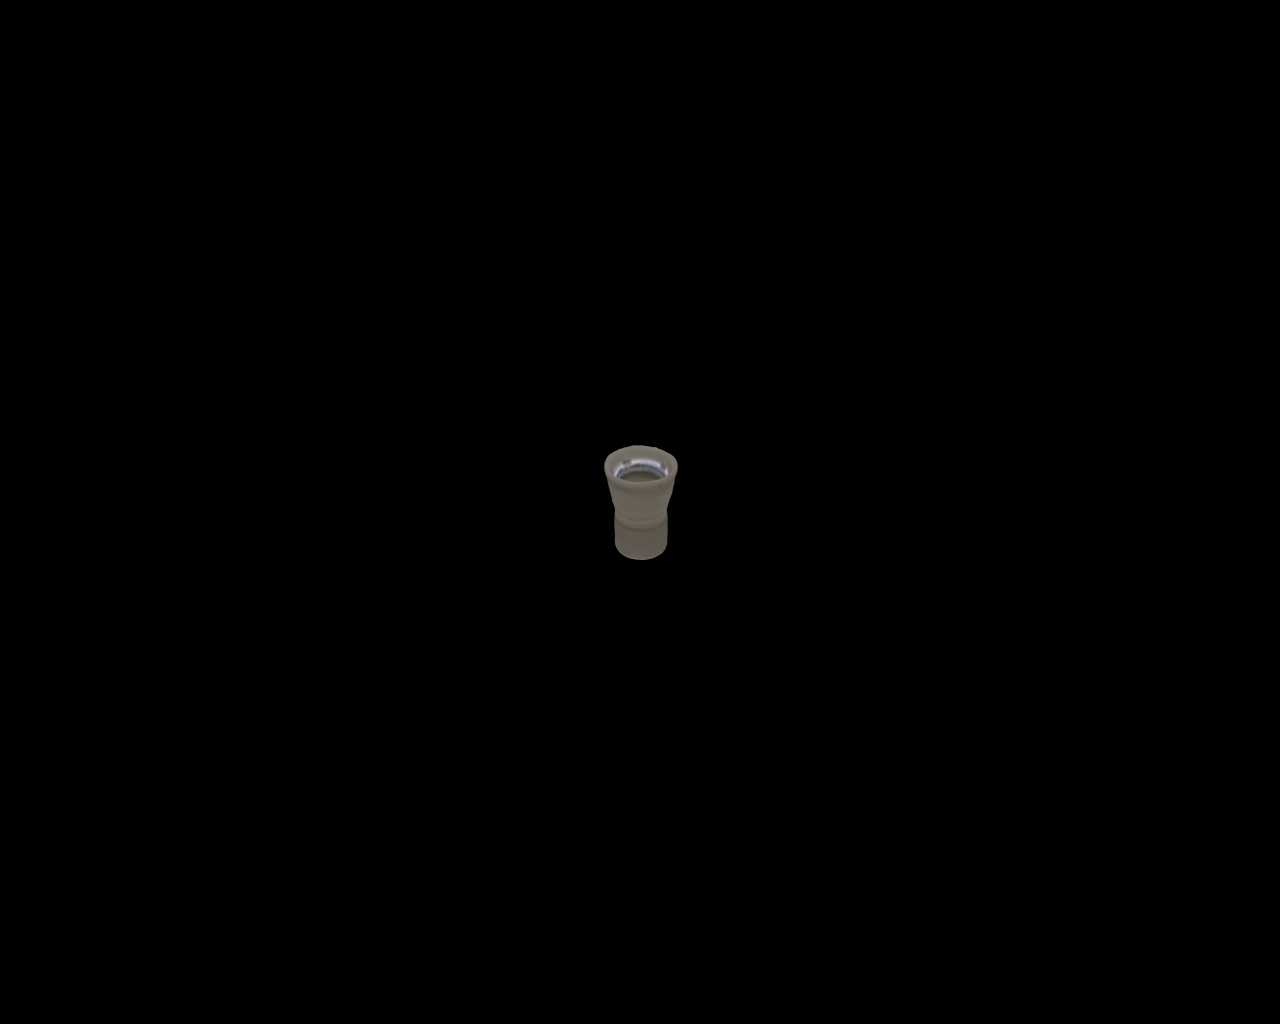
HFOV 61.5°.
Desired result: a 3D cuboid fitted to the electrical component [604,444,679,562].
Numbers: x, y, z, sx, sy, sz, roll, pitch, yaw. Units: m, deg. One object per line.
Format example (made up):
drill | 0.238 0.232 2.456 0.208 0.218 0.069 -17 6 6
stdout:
electrical component | 0.001 -0.003 0.650 0.044 0.065 0.044 0 36 0
